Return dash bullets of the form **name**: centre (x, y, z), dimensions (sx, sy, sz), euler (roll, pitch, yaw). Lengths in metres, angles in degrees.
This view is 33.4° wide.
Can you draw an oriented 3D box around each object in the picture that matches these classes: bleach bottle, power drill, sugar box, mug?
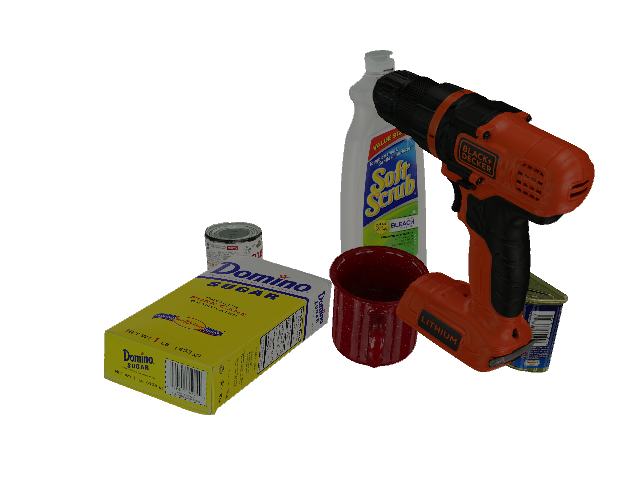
- **bleach bottle**: centre (0.062, -0.079, 1.163), dimensions (0.102, 0.251, 0.068), euler (-10, 23, -13)
- **power drill**: centre (0.099, -0.015, 0.759), dimensions (0.057, 0.188, 0.185), euler (-22, 40, -32)
- **sugar box**: centre (-0.072, 0.064, 0.802), dimensions (0.093, 0.048, 0.176), euler (16, 27, 23)
- **mug**: centre (0.053, 0.070, 0.993), dimensions (0.093, 0.081, 0.117), euler (2, 34, -1)

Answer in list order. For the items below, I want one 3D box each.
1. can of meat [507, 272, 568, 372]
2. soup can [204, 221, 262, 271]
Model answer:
- **can of meat**: centre (0.211, 0.084, 1.142), dimensions (0.057, 0.084, 0.102), euler (2, 18, -24)
- **soup can**: centre (-0.100, 0.036, 1.240), dimensions (0.068, 0.102, 0.068), euler (0, 20, 0)
